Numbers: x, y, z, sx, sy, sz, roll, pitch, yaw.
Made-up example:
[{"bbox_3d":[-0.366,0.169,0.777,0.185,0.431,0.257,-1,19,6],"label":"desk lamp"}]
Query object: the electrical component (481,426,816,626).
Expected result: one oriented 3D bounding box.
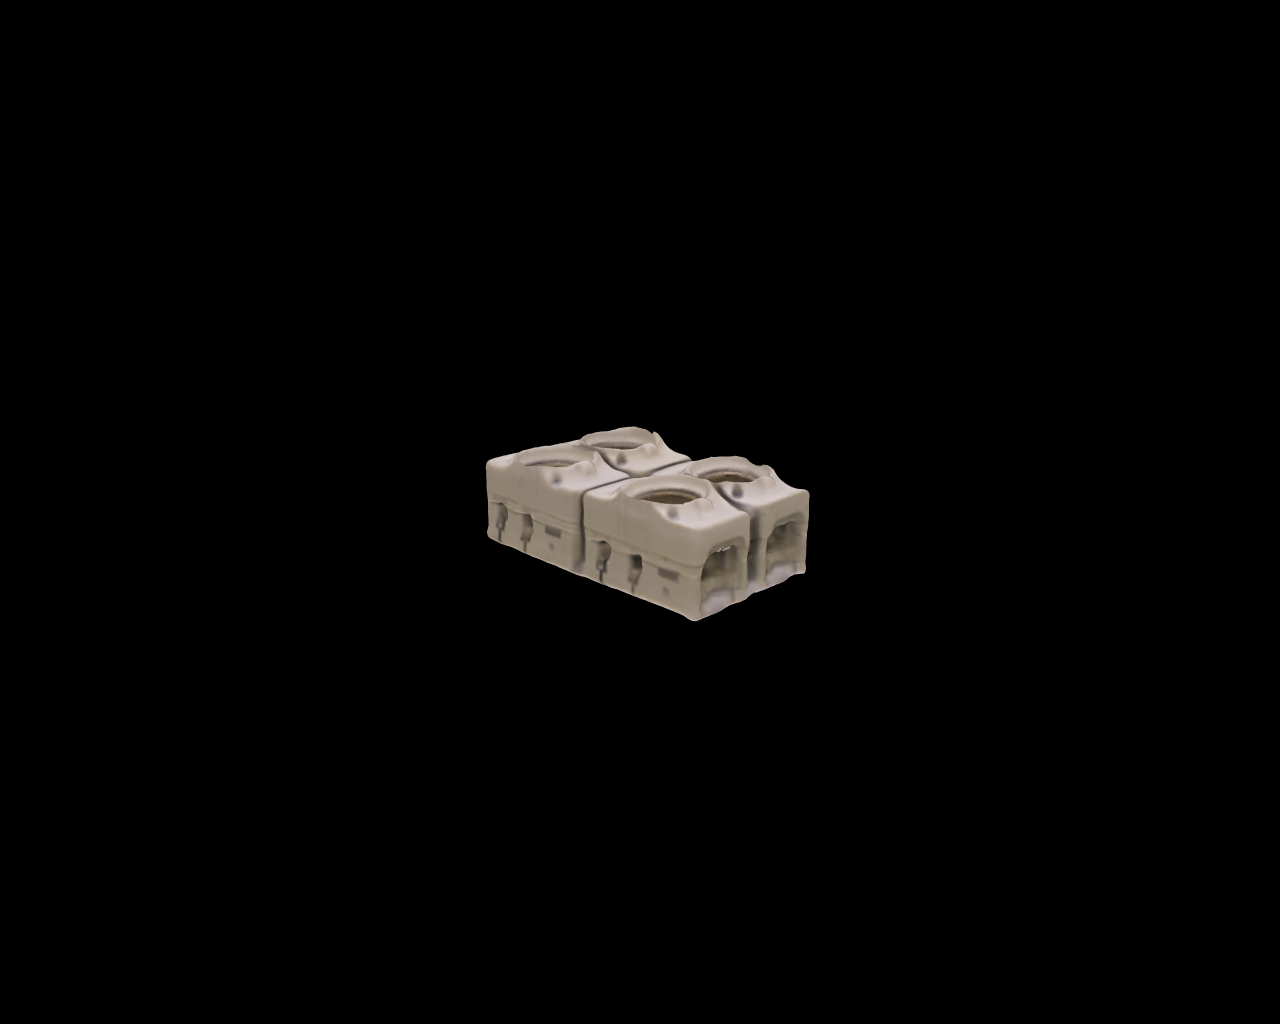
[{"bbox_3d":[0.001,-0.003,0.650,0.105,0.060,0.186,-18,26,-41],"label":"electrical component"}]
